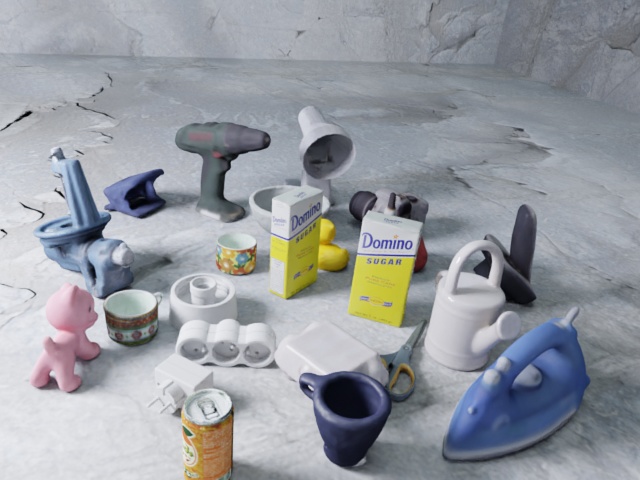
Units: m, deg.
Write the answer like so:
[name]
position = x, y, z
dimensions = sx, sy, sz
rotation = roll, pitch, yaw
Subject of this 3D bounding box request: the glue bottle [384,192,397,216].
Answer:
[glue bottle]
position = 0.120, -0.006, 1.031
dimensions = 0.037, 0.173, 0.078
rotation = 14, 29, 15

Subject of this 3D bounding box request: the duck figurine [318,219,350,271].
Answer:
[duck figurine]
position = 0.010, 0.004, 1.083
dimensions = 0.104, 0.086, 0.078
rotation = 21, 31, 27

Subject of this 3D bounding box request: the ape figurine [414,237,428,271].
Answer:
[ape figurine]
position = 0.172, 0.010, 1.099
dimensions = 0.076, 0.092, 0.078
rotation = 19, 30, 23

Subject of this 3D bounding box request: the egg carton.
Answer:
[egg carton]
position = 0.013, 0.173, 0.780
dimensions = 0.149, 0.069, 0.107
rotation = 29, 35, 36

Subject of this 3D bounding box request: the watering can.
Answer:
[watering can]
position = 0.227, 0.092, 0.846
dimensions = 0.101, 0.194, 0.172
rotation = -20, 37, -40

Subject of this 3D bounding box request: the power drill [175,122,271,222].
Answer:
[power drill]
position = -0.202, -0.150, 1.197
dimensions = 0.229, 0.208, 0.076
rotation = 19, 30, 23

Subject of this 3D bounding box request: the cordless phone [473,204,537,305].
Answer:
[cordless phone]
position = 0.351, 0.009, 1.040
dimensions = 0.094, 0.185, 0.147
rotation = 2, 28, -7

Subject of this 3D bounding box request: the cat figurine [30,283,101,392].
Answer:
[cat figurine]
position = -0.338, 0.116, 0.762
dimensions = 0.067, 0.118, 0.127
rotation = 5, 28, -2

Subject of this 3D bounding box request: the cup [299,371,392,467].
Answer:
[cup]
position = 0.021, 0.213, 0.678
dimensions = 0.117, 0.095, 0.092
rotation = 21, 31, 25

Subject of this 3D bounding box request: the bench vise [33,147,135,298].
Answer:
[bench vise]
position = -0.370, -0.033, 0.927
dimensions = 0.207, 0.220, 0.122
rotation = 13, 29, 13

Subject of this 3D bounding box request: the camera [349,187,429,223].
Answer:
[camera]
position = 0.142, -0.069, 1.234
dimensions = 0.143, 0.101, 0.136
rotation = -20, 37, -40

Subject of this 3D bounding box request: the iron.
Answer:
[iron]
position = 0.258, 0.179, 0.744
dimensions = 0.259, 0.141, 0.118
rotation = -17, 36, -38

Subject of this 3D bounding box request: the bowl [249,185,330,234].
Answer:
[bowl]
position = -0.064, -0.049, 1.180
dimensions = 0.167, 0.075, 0.167
rotation = 5, 28, -2

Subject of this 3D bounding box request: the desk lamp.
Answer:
[desk lamp]
position = -0.010, -0.182, 1.293
dimensions = 0.118, 0.214, 0.202
rotation = -4, 29, -19

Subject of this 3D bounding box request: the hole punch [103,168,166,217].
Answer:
[hole punch]
position = -0.392, -0.109, 1.205
dimensions = 0.101, 0.091, 0.109
rotation = 17, 29, 19
